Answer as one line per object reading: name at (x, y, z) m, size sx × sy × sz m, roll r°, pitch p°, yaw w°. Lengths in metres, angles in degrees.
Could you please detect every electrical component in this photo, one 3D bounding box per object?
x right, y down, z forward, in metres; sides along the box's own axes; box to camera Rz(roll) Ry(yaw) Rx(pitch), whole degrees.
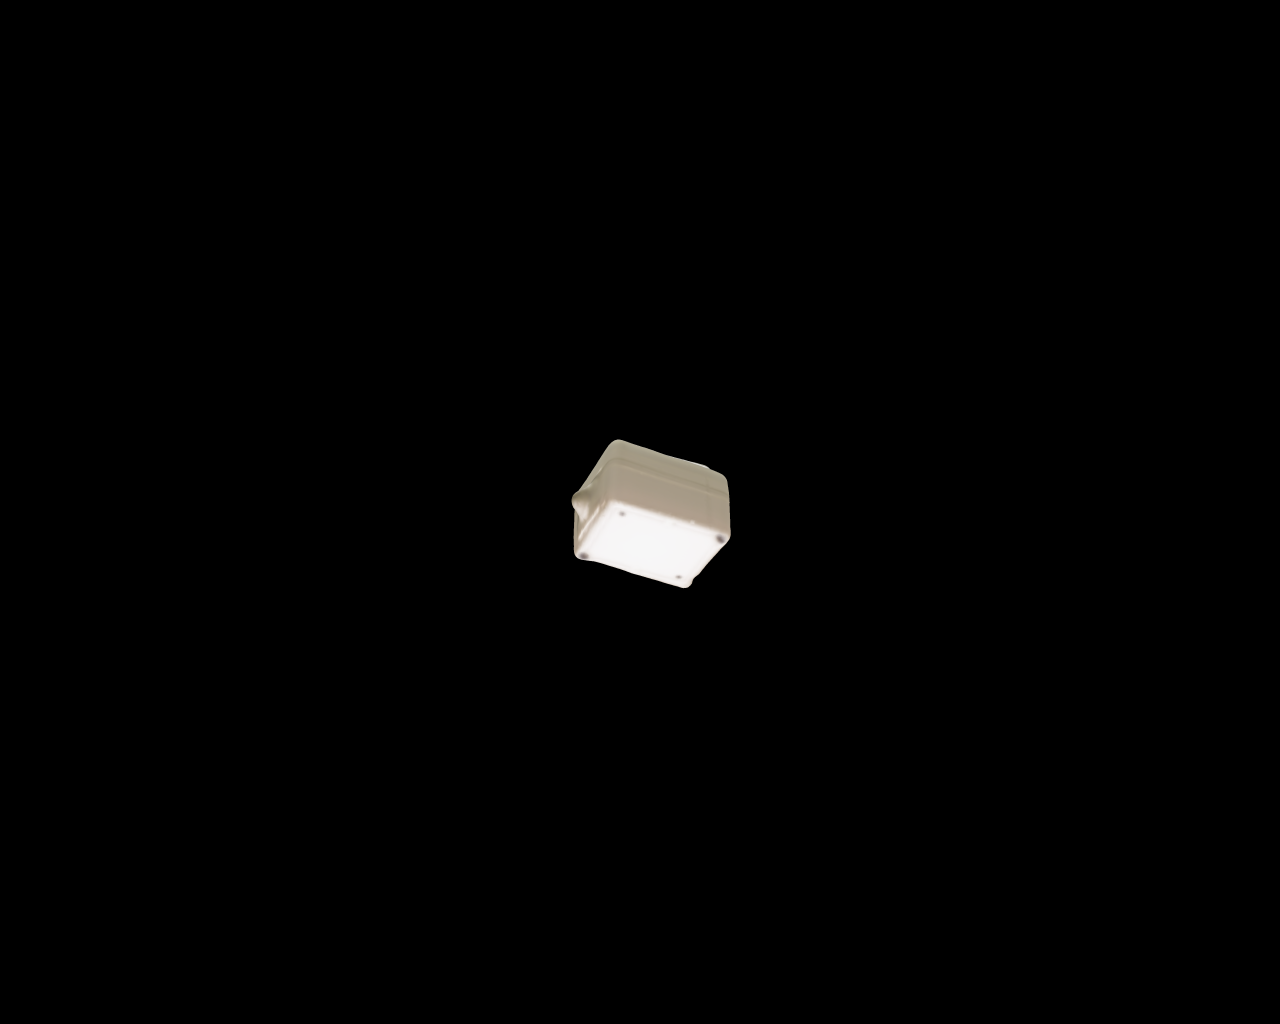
electrical component at (0.001, -0.003, 0.650) m, size 0.096 × 0.061 × 0.061 m, roll 18°, pitch -44°, yaw -19°
